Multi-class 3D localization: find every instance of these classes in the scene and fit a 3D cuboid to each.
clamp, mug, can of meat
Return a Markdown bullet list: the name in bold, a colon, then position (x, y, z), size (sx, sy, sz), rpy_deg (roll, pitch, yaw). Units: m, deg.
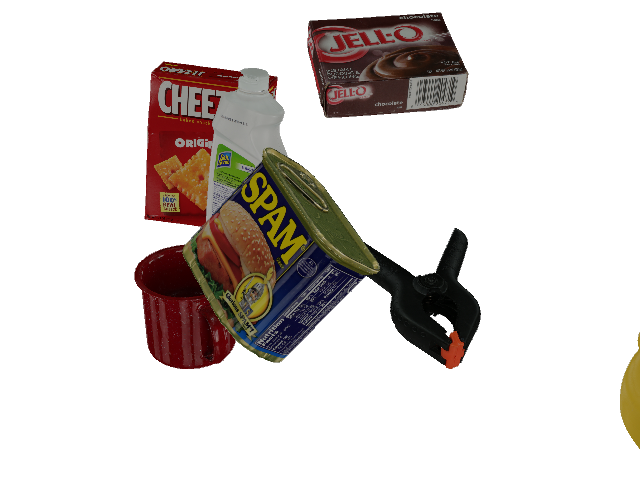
- **clamp**: position (0.104, 0.044, 0.963), size (0.120, 0.039, 0.171), rpy_deg (-15, 44, -15)
- **mug**: position (-0.111, 0.067, 0.953), size (0.093, 0.081, 0.117), rpy_deg (-17, 35, -27)
- **can of meat**: position (-0.027, 0.009, 0.636), size (0.057, 0.084, 0.102), rpy_deg (27, 23, -47)

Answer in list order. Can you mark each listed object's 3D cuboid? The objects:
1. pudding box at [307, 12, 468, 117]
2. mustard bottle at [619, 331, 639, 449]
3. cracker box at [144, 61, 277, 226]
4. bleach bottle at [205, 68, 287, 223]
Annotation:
- **pudding box**: position (0.051, -0.140, 0.842), size (0.113, 0.039, 0.090), rpy_deg (-4, 44, -9)
- **mustard bottle**: position (0.217, 0.099, 0.578), size (0.096, 0.058, 0.191), rpy_deg (-6, 35, -3)
- **cracker box**: position (-0.152, -0.125, 1.466), size (0.164, 0.214, 0.072), rpy_deg (8, 22, 5)
- **bleach bottle**: position (-0.070, -0.054, 1.123), size (0.103, 0.251, 0.068), rpy_deg (17, 28, 23)
